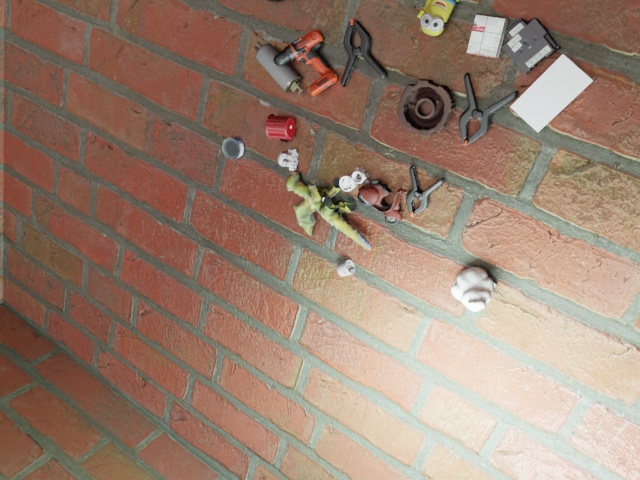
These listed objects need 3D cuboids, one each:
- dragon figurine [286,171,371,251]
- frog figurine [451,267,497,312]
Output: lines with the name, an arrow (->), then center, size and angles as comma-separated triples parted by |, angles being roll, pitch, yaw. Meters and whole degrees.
dragon figurine -> 0.006, -0.095, 1.887 | 0.411, 0.124, 0.239 | 58, 141, 4
frog figurine -> 0.482, 0.159, 1.635 | 0.137, 0.161, 0.122 | -8, 101, 32
